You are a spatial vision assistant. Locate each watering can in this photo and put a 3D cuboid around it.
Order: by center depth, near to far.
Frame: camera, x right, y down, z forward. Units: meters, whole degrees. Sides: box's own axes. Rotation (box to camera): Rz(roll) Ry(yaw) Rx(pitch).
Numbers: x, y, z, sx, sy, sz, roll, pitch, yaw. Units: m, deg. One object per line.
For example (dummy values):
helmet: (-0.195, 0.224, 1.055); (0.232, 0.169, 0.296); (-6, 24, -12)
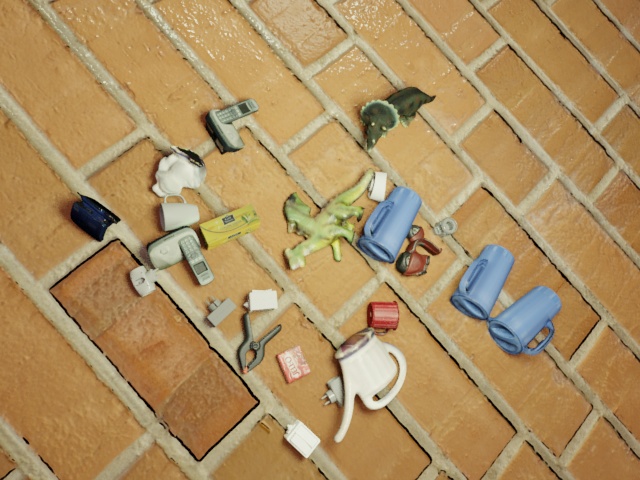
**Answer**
watering can: (0.120, 0.404, 1.513); (0.352, 0.102, 0.225); (-31, 87, -37)

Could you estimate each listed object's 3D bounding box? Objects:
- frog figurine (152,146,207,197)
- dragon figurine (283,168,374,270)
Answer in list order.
frog figurine: (-0.426, -0.194, 1.557); (0.136, 0.125, 0.157); (30, 107, -15)
dragon figurine: (0.005, -0.082, 1.631); (0.243, 0.120, 0.416); (20, 71, -1)
